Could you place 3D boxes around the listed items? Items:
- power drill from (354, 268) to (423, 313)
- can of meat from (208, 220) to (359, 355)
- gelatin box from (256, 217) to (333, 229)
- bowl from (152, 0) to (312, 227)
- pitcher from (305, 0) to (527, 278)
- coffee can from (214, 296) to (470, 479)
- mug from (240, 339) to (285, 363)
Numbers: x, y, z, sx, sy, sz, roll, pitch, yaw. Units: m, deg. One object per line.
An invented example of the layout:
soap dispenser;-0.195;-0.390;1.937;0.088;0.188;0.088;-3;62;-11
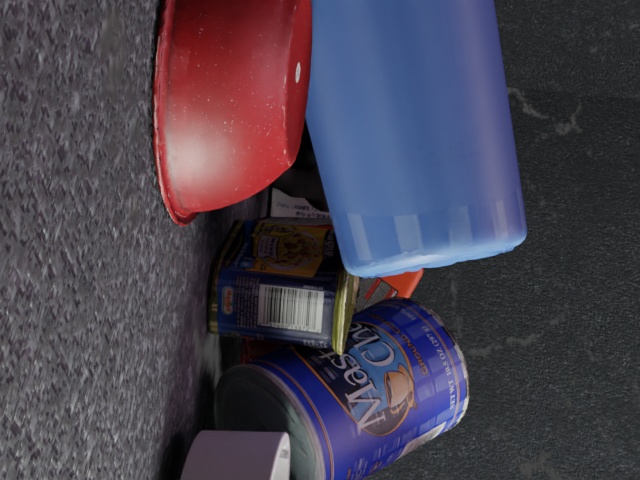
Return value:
power drill;0.035;0.063;0.965;0.184;0.057;0.188;-56;177;-21
can of meat;-0.020;0.027;0.681;0.102;0.084;0.057;-70;165;-67
gelatin box;-0.005;0.001;0.772;0.073;0.089;0.030;-44;135;-81
bowl;-0.037;-0.085;0.540;0.162;0.055;0.162;6;89;-85
pitcher;0.043;-0.104;0.627;0.149;0.145;0.243;-10;89;-56
coffee can;0.015;0.107;0.707;0.140;0.103;0.103;-21;126;-38
mug;-0.013;0.085;0.822;0.093;0.081;0.117;12;85;-84
